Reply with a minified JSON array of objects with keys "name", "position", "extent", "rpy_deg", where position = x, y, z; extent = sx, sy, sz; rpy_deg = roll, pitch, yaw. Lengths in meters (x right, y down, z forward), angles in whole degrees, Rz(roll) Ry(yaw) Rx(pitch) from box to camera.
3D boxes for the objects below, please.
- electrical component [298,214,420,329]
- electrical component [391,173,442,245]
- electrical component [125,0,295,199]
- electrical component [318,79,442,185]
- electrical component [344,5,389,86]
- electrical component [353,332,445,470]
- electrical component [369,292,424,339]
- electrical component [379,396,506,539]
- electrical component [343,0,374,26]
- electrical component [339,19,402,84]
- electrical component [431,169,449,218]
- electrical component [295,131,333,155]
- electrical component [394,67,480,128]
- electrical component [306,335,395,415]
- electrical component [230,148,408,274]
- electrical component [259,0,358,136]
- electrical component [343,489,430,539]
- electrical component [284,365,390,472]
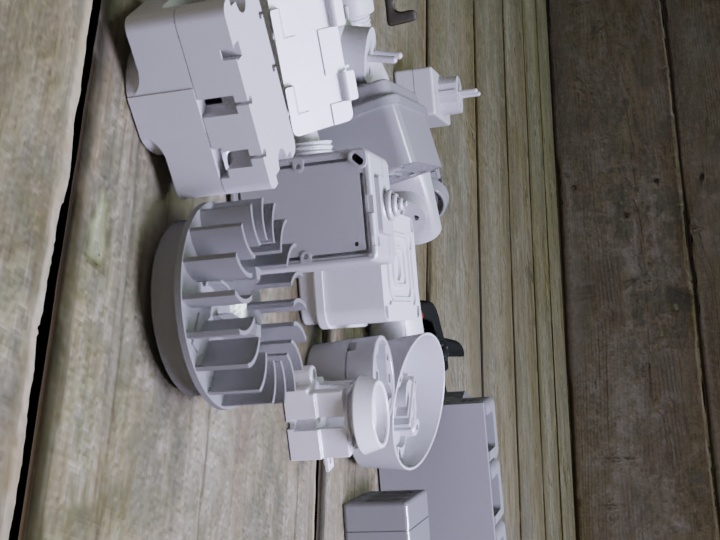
[{"name":"electrical component","position":[0.000,0.000,0.742],"extent":[0.113,0.057,0.078],"rpy_deg":[7,78,-75]},{"name":"electrical component","position":[0.041,-0.055,0.941],"extent":[0.079,0.044,0.077],"rpy_deg":[-74,154,-54]},{"name":"electrical component","position":[-0.072,-0.084,0.504],"extent":[0.050,0.056,0.089],"rpy_deg":[-71,151,-58]},{"name":"electrical component","position":[0.005,-0.088,0.740],"extent":[0.113,0.078,0.057],"rpy_deg":[-13,86,-75]},{"name":"electrical component","position":[-0.009,-0.156,0.788],"extent":[0.077,0.043,0.079],"rpy_deg":[-12,96,-75]},{"name":"electrical component","position":[0.025,0.097,0.790],"extent":[0.099,0.064,0.099],"rpy_deg":[-5,90,-75]},{"name":"electrical component","position":[0.029,0.043,0.862],"extent":[0.043,0.043,0.081],"rpy_deg":[-44,127,-71]},{"name":"electrical component","position":[0.067,0.181,0.869],"extent":[0.062,0.089,0.150],"rpy_deg":[4,81,-75]},{"name":"electrical component","position":[-0.006,-0.200,0.835],"extent":[0.035,0.035,0.061],"rpy_deg":[-65,149,-62]},{"name":"electrical component","position":[-0.013,-0.141,0.701],"extent":[0.077,0.079,0.044],"rpy_deg":[-57,151,-67]},{"name":"electrical component","position":[0.059,-0.076,1.017],"extent":[0.055,0.048,0.066],"rpy_deg":[-88,165,-53]},{"name":"electrical component","position":[-0.033,-0.066,0.669],"extent":[0.043,0.043,0.062],"rpy_deg":[-18,101,-75]},{"name":"electrical component","position":[0.081,-0.172,1.071],"extent":[0.083,0.076,0.047],"rpy_deg":[1,84,-75]},{"name":"electrical component","position":[-0.006,0.072,0.713],"extent":[0.055,0.047,0.055],"rpy_deg":[-5,90,-75]},{"name":"electrical component","position":[-0.018,-0.031,0.607],"extent":[0.061,0.096,0.061],"rpy_deg":[5,79,-76]},{"name":"electrical component","position":[-0.045,-0.136,0.583],"extent":[0.079,0.063,0.121],"rpy_deg":[-22,112,-32]},{"name":"electrical component","position":[0.021,0.201,0.774],"extent":[0.066,0.047,0.076],"rpy_deg":[12,74,-74]},{"name":"electrical component","position":[-0.013,0.090,0.664],"extent":[0.048,0.055,0.066],"rpy_deg":[-27,111,-74]}]
